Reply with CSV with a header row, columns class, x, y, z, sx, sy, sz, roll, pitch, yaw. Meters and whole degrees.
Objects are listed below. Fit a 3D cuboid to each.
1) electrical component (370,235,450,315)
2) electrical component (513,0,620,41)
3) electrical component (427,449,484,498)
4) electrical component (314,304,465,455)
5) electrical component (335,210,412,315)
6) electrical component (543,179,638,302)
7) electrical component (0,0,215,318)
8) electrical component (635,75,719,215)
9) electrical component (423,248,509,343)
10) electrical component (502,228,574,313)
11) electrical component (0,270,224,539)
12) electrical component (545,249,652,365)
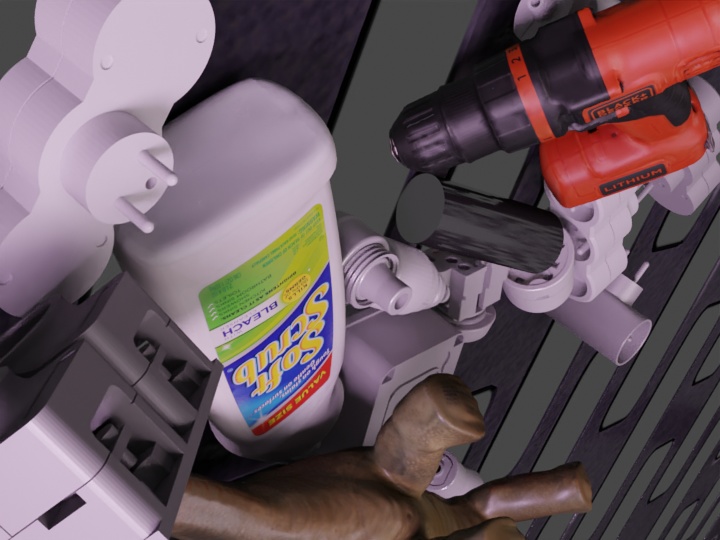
class,x,y,z,sx,sy,sz,roll,pitch,yaw
electrical component,0.026,0.006,0.624,0.078,0.040,0.040,18,107,-49
electrical component,0.116,-0.140,0.599,0.081,0.043,0.043,2,120,-54
electrical component,0.071,0.170,0.868,0.044,0.044,0.065,-48,145,-7
electrical component,0.008,0.074,0.664,0.078,0.057,0.113,-22,139,-41
electrical component,0.000,0.000,0.568,0.043,0.062,0.043,-35,145,-28
electrical component,0.173,-0.044,0.770,0.074,0.052,0.138,-40,148,-21
electrical component,-0.093,-0.041,0.386,0.052,0.074,0.138,8,115,-56
electrical component,0.229,-0.082,0.808,0.073,0.052,0.138,-47,149,-10
electrical component,0.065,0.012,0.690,0.066,0.048,0.055,-25,133,-38
electrical component,0.121,-0.002,0.743,0.055,0.055,0.047,-47,153,-9
electrical component,-0.143,0.086,0.364,0.186,0.060,0.105,-36,-163,15
electrical component,0.195,0.021,0.844,0.079,0.077,0.044,-55,150,6
